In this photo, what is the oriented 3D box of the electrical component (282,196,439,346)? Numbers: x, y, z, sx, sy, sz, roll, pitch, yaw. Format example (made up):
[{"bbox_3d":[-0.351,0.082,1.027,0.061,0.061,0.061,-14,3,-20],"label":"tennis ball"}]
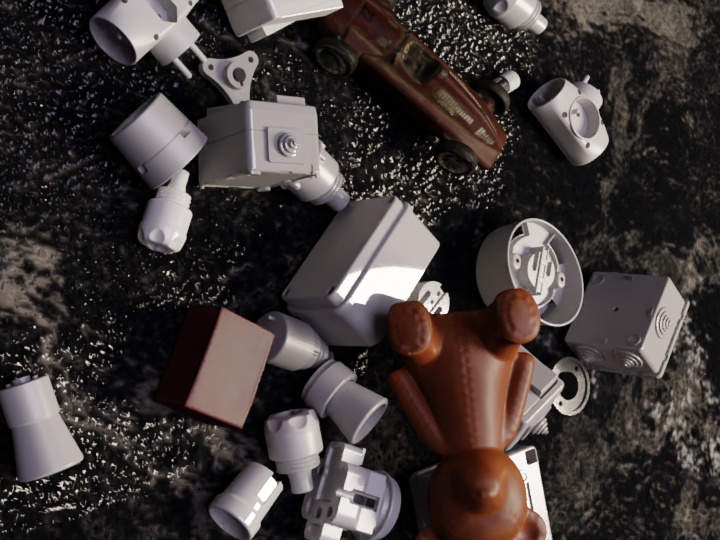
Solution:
[{"bbox_3d":[0.000,0.000,0.859,0.057,0.078,0.113,47,61,-27],"label":"electrical component"}]

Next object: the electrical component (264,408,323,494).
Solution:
[{"bbox_3d":[-0.050,0.141,0.832,0.043,0.043,0.062,-13,95,-36],"label":"electrical component"}]

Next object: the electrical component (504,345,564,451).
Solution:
[{"bbox_3d":[0.128,0.104,0.927,0.096,0.061,0.062,42,56,16],"label":"electrical component"}]

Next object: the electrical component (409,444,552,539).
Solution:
[{"bbox_3d":[0.107,0.215,0.931,0.109,0.056,0.108,-13,93,-36],"label":"electrical component"}]

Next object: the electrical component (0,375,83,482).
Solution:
[{"bbox_3d":[-0.216,0.103,0.716,0.044,0.044,0.065,-19,93,-36],"label":"electrical component"}]

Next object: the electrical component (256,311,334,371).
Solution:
[{"bbox_3d":[-0.050,0.059,0.841,0.078,0.040,0.040,26,71,-46],"label":"electrical component"}]

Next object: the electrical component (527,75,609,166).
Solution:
[{"bbox_3d":[0.211,-0.156,1.046,0.077,0.044,0.079,47,62,-23],"label":"electrical component"}]

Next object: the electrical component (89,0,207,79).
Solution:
[{"bbox_3d":[-0.145,-0.177,0.790,0.079,0.043,0.077,49,61,-23],"label":"electrical component"}]

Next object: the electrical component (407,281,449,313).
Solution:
[{"bbox_3d":[0.048,0.028,0.910,0.040,0.046,0.040,4,83,-37],"label":"electrical component"}]

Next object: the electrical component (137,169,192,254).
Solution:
[{"bbox_3d":[-0.139,-0.045,0.788,0.035,0.035,0.061,26,69,-32],"label":"electrical component"}]

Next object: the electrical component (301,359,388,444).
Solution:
[{"bbox_3d":[-0.013,0.103,0.848,0.055,0.045,0.045,38,57,17],"label":"electrical component"}]

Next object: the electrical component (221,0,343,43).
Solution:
[{"bbox_3d":[-0.056,-0.223,0.847,0.096,0.062,0.061,-28,103,-34],"label":"electrical component"}]

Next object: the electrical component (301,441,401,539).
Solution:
[{"bbox_3d":[-0.005,0.181,0.852,0.057,0.058,0.078,24,72,-29],"label":"electrical component"}]

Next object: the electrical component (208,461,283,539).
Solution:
[{"bbox_3d":[-0.085,0.172,0.807,0.040,0.040,0.046,53,53,-20],"label":"electrical component"}]

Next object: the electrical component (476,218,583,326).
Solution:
[{"bbox_3d":[0.156,0.003,0.980,0.099,0.064,0.099,4,84,-36],"label":"electrical component"}]

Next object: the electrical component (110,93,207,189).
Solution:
[{"bbox_3d":[-0.146,-0.094,0.776,0.047,0.055,0.055,48,61,-19],"label":"electrical component"}]

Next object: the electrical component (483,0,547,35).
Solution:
[{"bbox_3d":[0.150,-0.245,1.011,0.062,0.043,0.043,31,69,-32],"label":"electrical component"}]

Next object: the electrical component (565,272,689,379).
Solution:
[{"bbox_3d":[0.253,0.050,1.028,0.048,0.100,0.099,47,61,-38],"label":"electrical component"}]

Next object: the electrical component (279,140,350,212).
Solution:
[{"bbox_3d":[-0.034,-0.072,0.862,0.062,0.048,0.048,43,63,-33],"label":"electrical component"}]

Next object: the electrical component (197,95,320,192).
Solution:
[{"bbox_3d":[-0.074,-0.096,0.801,0.062,0.096,0.061,0,86,-36],"label":"electrical component"}]
